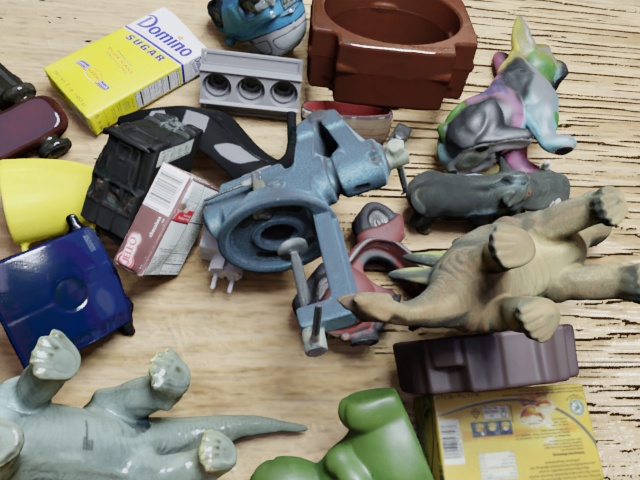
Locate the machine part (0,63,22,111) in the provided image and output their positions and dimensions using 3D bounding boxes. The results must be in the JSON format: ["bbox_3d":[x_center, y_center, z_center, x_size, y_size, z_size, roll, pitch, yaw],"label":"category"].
[{"bbox_3d":[-0.421,-0.162,0.630,0.084,0.039,0.139,45,68,4],"label":"machine part"}]

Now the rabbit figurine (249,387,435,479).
[{"bbox_3d":[0.022,0.236,0.519,0.170,0.121,0.159,-22,80,3],"label":"rabbit figurine"}]

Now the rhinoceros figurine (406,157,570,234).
[{"bbox_3d":[0.197,-0.056,0.644,0.190,0.112,0.073,-1,67,0],"label":"rhinoceros figurine"}]

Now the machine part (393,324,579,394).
[{"bbox_3d":[0.161,0.120,0.538,0.179,0.179,0.056,-3,77,-10],"label":"machine part"}]

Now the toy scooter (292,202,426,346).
[{"bbox_3d":[0.064,0.052,0.603,0.135,0.075,0.184,38,64,4],"label":"toy scooter"}]

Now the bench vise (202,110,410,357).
[{"bbox_3d":[-0.003,-0.007,0.520,0.224,0.128,0.241,-13,55,-1],"label":"bench vise"}]

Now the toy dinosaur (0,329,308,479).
[{"bbox_3d":[-0.213,0.176,0.467,0.404,0.192,0.131,30,41,-36],"label":"toy dinosaur"}]

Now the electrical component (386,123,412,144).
[{"bbox_3d":[0.092,-0.116,0.676,0.021,0.063,0.094,30,67,3],"label":"electrical component"}]

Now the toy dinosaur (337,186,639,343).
[{"bbox_3d":[0.197,0.019,0.518,0.471,0.199,0.105,-8,87,-35],"label":"toy dinosaur"}]

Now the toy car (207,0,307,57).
[{"bbox_3d":[-0.066,-0.289,0.694,0.109,0.162,0.102,-42,124,-16],"label":"toy car"}]

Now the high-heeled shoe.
[{"bbox_3d":[-0.122,-0.084,0.645,0.249,0.086,0.145,3,98,10],"label":"high-heeled shoe"}]

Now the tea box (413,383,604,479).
[{"bbox_3d":[0.193,0.206,0.563,0.170,0.068,0.098,1,69,-9],"label":"tea box"}]

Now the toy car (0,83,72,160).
[{"bbox_3d":[-0.382,-0.098,0.603,0.202,0.053,0.089,-36,98,-18],"label":"toy car"}]

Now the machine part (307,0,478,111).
[{"bbox_3d":[0.085,-0.251,0.684,0.201,0.087,0.201,5,47,-4],"label":"machine part"}]

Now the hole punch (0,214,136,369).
[{"bbox_3d":[-0.254,0.054,0.523,0.116,0.092,0.142,-25,98,-16],"label":"hole punch"}]

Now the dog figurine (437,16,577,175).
[{"bbox_3d":[0.240,-0.189,0.708,0.192,0.108,0.219,2,64,-5],"label":"dog figurine"}]

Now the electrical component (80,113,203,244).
[{"bbox_3d":[-0.190,-0.062,0.572,0.058,0.134,0.115,29,24,6],"label":"electrical component"}]
